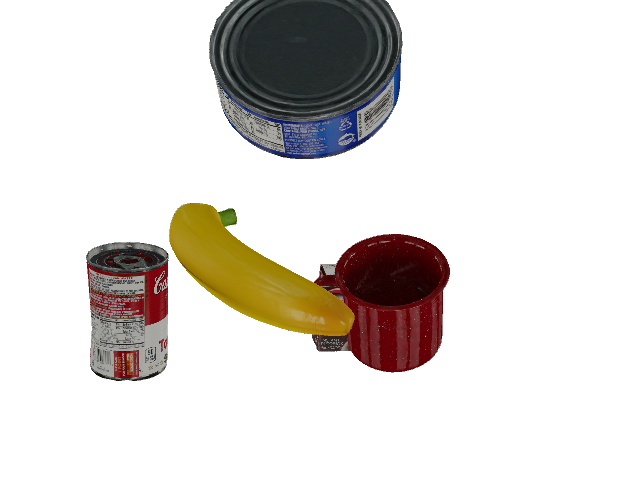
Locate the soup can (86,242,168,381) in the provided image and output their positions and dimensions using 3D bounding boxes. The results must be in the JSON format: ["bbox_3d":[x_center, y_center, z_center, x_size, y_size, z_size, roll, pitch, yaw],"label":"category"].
[{"bbox_3d":[-0.163,0.060,0.905,0.068,0.102,0.068,3,18,-1],"label":"soup can"}]

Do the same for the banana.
[{"bbox_3d":[-0.051,0.011,0.673,0.069,0.037,0.198,-10,26,-24],"label":"banana"}]

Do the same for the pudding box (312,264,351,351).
[{"bbox_3d":[0.051,0.072,1.146,0.113,0.090,0.039,-1,27,-13],"label":"pudding box"}]

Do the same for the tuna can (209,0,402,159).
[{"bbox_3d":[-0.006,-0.079,0.485,0.086,0.086,0.034,0,-31,4],"label":"tuna can"}]

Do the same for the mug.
[{"bbox_3d":[0.049,0.054,0.889,0.117,0.081,0.093,1,40,8],"label":"mug"}]
